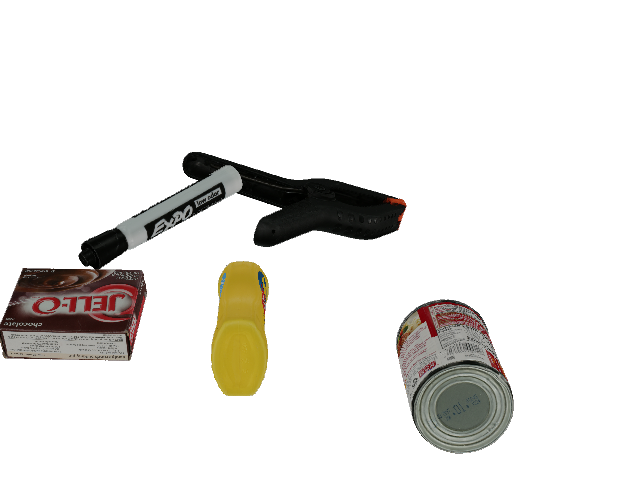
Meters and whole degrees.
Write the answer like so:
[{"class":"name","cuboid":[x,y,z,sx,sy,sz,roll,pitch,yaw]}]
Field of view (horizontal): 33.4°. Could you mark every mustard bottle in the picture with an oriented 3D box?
[{"class":"mustard bottle","cuboid":[-0.085,0.078,1.158,0.058,0.096,0.191,-1,28,-2]}]

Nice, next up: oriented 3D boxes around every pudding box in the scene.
[{"class":"pudding box","cuboid":[-0.215,0.064,0.938,0.113,0.039,0.090,-1,33,1]}]

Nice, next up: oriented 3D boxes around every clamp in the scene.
[{"class":"clamp","cuboid":[-0.006,-0.028,0.962,0.209,0.036,0.165,8,23,-27]}]

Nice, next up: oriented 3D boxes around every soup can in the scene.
[{"class":"soup can","cuboid":[0.090,0.091,0.729,0.068,0.068,0.102,0,20,-2]}]

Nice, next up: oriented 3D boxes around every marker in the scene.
[{"class":"marker","cuboid":[-0.099,-0.015,0.665,0.120,0.020,0.020,-32,20,-35]}]
